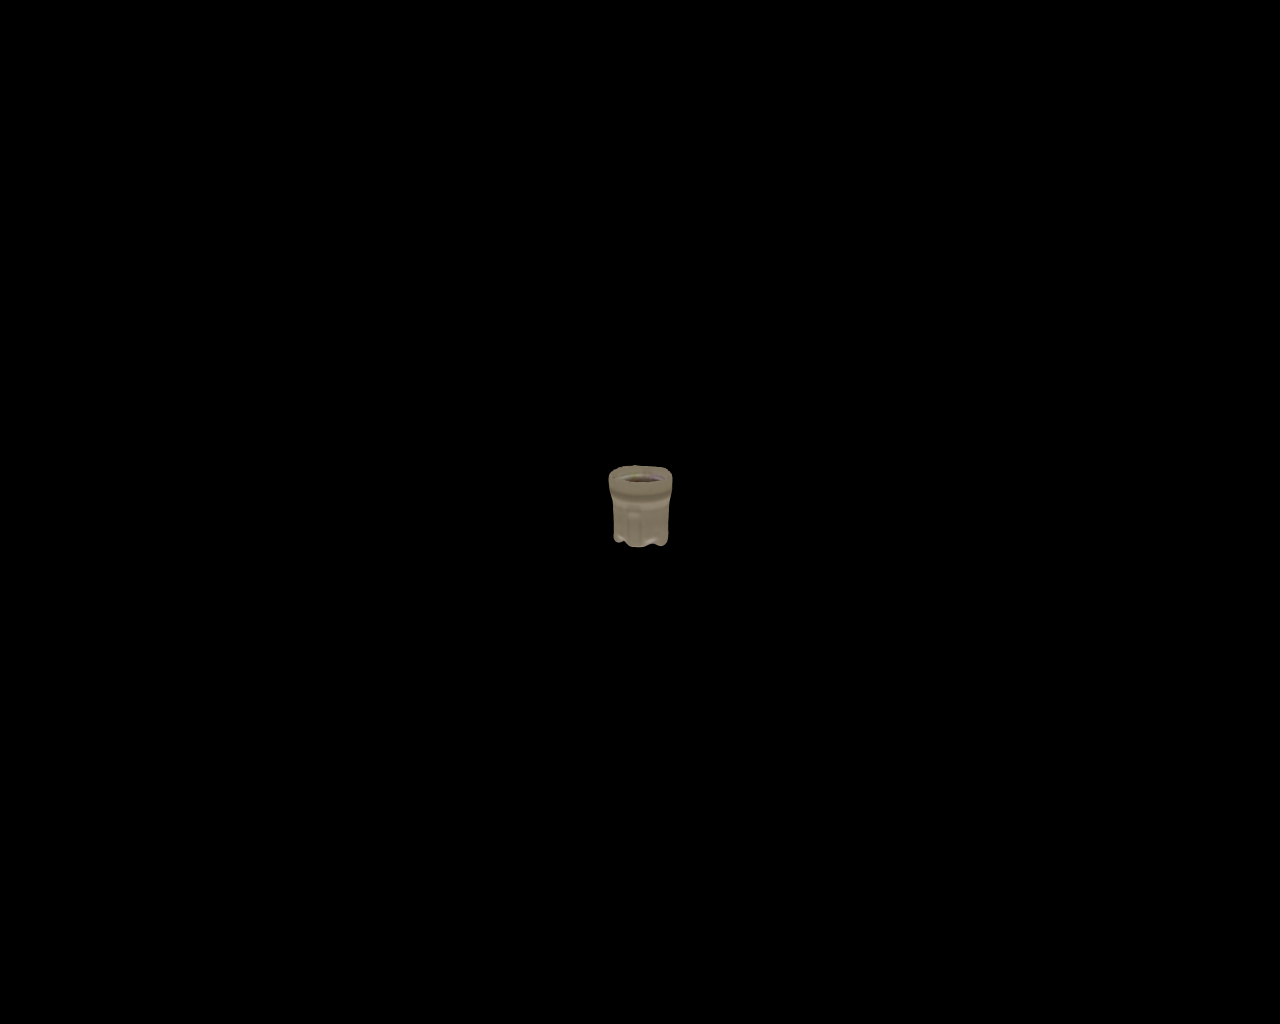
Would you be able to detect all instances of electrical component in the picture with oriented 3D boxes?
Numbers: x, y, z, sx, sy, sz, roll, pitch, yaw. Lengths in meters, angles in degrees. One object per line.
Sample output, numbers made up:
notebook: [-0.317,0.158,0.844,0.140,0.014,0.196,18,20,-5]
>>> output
electrical component: [0.001,-0.003,0.650,0.040,0.046,0.040,0,19,0]
